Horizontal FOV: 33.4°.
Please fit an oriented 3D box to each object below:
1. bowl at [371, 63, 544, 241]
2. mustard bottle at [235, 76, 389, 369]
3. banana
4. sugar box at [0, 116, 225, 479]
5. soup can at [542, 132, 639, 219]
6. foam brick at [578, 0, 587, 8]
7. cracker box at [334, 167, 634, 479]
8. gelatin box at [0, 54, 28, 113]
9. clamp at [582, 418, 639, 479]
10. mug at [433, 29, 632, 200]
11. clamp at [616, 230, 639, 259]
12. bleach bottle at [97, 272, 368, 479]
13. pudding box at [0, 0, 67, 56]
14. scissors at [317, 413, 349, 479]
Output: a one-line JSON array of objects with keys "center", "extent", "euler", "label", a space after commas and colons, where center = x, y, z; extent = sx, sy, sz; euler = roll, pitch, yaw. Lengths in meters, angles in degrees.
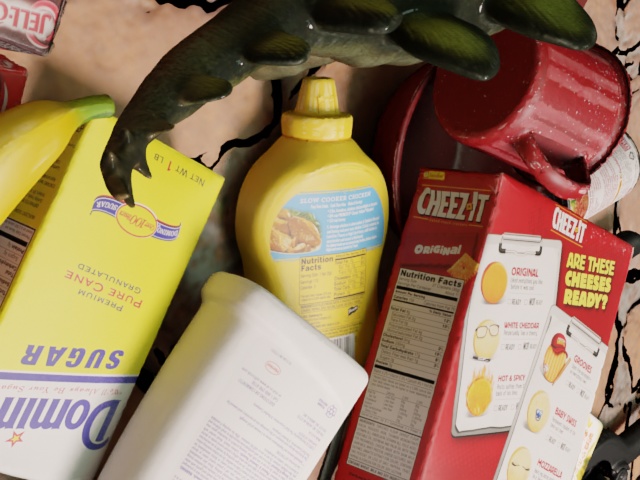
[{"center": [0.084, -0.055, 0.702], "extent": [0.161, 0.055, 0.162], "euler": [-15, 111, -42], "label": "bowl"}, {"center": [-0.004, 0.001, 0.627], "extent": [0.096, 0.058, 0.192], "euler": [-7, 107, -32], "label": "mustard bottle"}, {"center": [-0.159, 0.014, 0.453], "extent": [0.198, 0.037, 0.069], "euler": [-54, 143, 7], "label": "banana"}, {"center": [-0.122, 0.029, 0.528], "extent": [0.093, 0.048, 0.176], "euler": [27, 81, -46], "label": "sugar box"}, {"center": [0.185, -0.045, 0.798], "extent": [0.102, 0.069, 0.068], "euler": [-27, 120, -38], "label": "soup can"}, {"center": [0.147, -0.189, 0.728], "extent": [0.078, 0.053, 0.051], "euler": [37, 75, -46], "label": "foam brick"}, {"center": [0.103, 0.080, 0.658], "extent": [0.163, 0.072, 0.213], "euler": [22, 82, -45], "label": "cracker box"}, {"center": [-0.171, -0.039, 0.456], "extent": [0.073, 0.030, 0.089], "euler": [0, 116, -46], "label": "gelatin box"}, {"center": [0.268, 0.201, 0.976], "extent": [0.171, 0.039, 0.120], "euler": [20, 85, -46], "label": "clamp"}, {"center": [0.123, -0.075, 0.621], "extent": [0.081, 0.093, 0.117], "euler": [16, 51, -41], "label": "mug"}, {"center": [0.181, 0.064, 0.849], "extent": [0.209, 0.036, 0.164], "euler": [7, 98, -44], "label": "clamp"}, {"center": [-0.081, 0.145, 0.539], "extent": [0.102, 0.068, 0.250], "euler": [40, 76, -24], "label": "bleach bottle"}, {"center": [-0.168, -0.106, 0.410], "extent": [0.113, 0.090, 0.039], "euler": [18, 87, -46], "label": "pudding box"}, {"center": [-0.017, 0.174, 0.609], "extent": [0.096, 0.016, 0.202], "euler": [-12, 114, -58], "label": "scissors"}]
